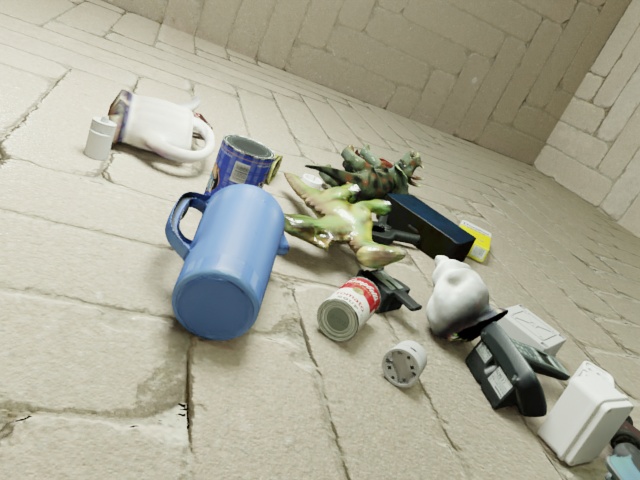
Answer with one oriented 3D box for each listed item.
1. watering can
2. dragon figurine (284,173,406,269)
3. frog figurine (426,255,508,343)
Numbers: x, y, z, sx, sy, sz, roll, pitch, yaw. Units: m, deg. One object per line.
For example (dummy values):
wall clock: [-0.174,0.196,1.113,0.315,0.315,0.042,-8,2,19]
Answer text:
watering can: [-0.349,-0.267,1.144,0.224,0.102,0.355,12,30,-25]
dragon figurine: [0.003,-0.050,0.995,0.414,0.243,0.121,30,108,33]
frog figurine: [0.231,0.090,0.902,0.123,0.134,0.163,-14,56,-15]
